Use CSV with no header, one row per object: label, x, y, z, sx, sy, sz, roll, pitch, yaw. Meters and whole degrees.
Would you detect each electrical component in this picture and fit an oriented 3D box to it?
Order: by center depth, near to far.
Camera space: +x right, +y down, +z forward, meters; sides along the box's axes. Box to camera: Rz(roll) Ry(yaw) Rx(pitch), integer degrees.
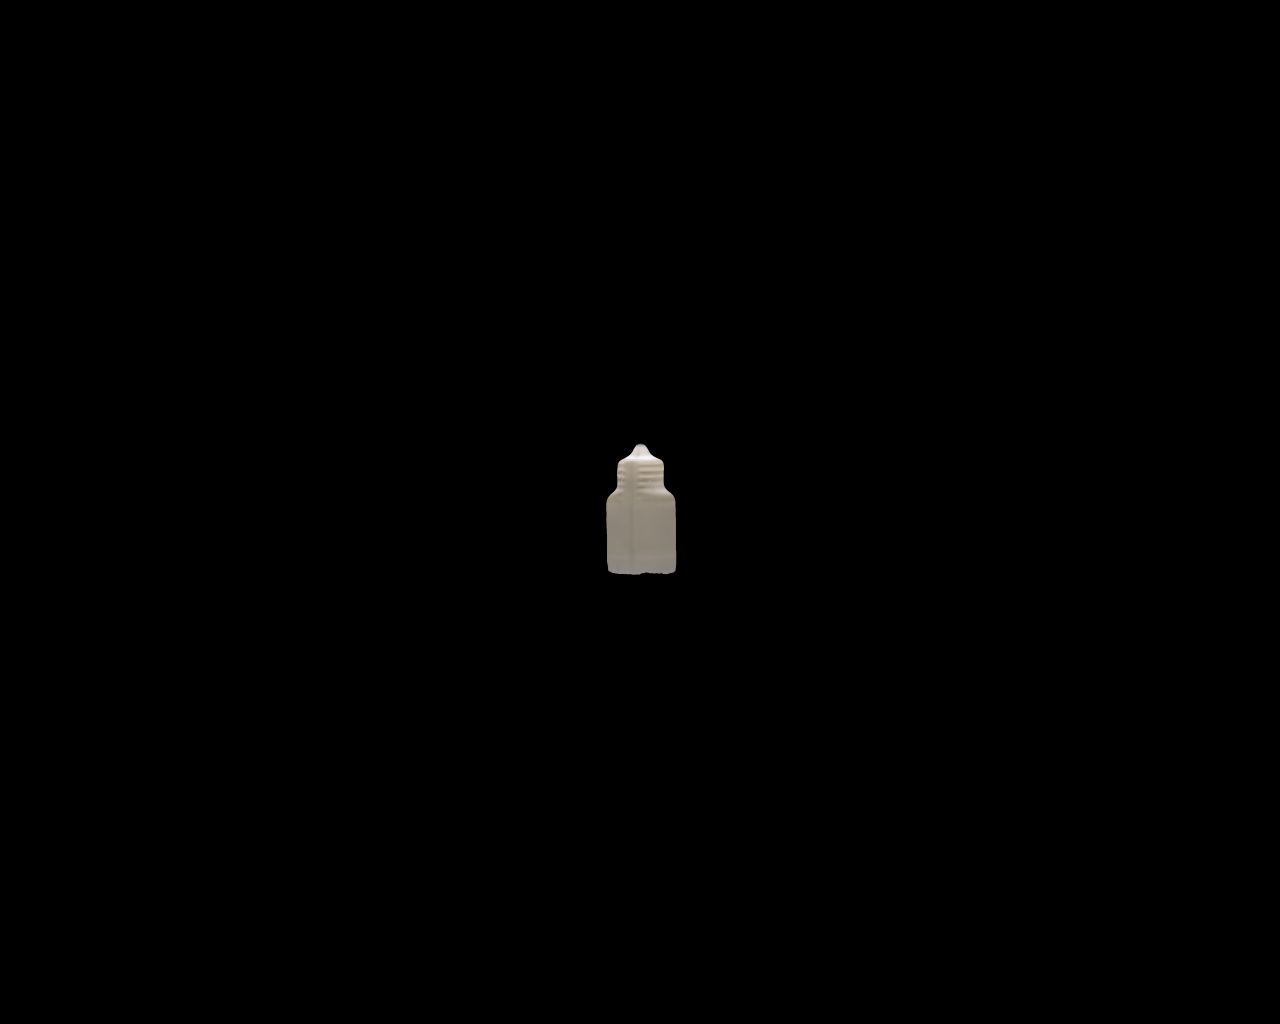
electrical component,0.001,-0.003,0.650,0.043,0.081,0.043,0,4,0
